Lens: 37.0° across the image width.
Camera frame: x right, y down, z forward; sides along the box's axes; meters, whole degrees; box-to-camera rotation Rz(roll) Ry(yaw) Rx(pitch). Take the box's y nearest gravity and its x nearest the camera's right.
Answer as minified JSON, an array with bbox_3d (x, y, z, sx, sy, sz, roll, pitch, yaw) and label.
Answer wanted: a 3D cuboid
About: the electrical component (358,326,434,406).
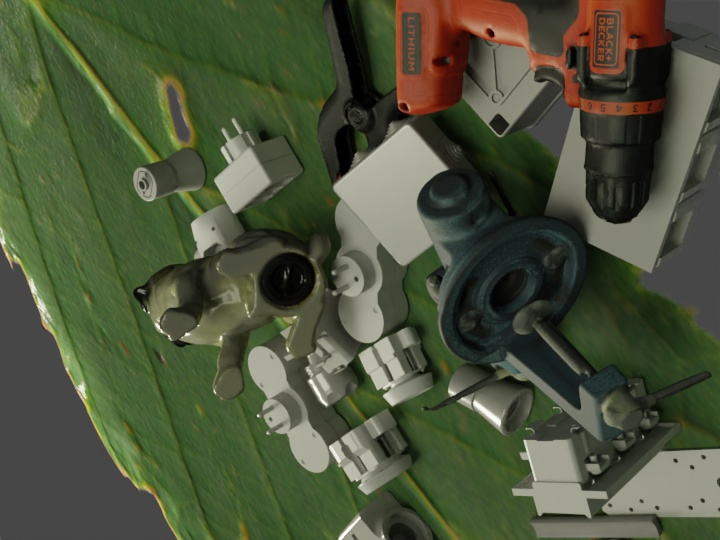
[{"bbox_3d":[0.035,0.088,0.963,0.066,0.048,0.055,-36,76,44],"label":"electrical component"}]

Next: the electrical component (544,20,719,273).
[{"bbox_3d":[0.195,-0.089,0.733,0.089,0.062,0.150,30,126,29],"label":"electrical component"}]

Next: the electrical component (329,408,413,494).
[{"bbox_3d":[0.013,0.173,1.012,0.078,0.058,0.057,-42,77,42],"label":"electrical component"}]

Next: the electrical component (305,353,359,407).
[{"bbox_3d":[-0.032,0.096,1.027,0.043,0.043,0.062,-39,80,44],"label":"electrical component"}]

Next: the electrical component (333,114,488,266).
[{"bbox_3d":[0.043,-0.067,0.862,0.100,0.048,0.099,-38,99,30],"label":"electrical component"}]

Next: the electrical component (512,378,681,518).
[{"bbox_3d":[0.175,0.128,0.804,0.079,0.121,0.063,-9,101,43],"label":"electrical component"}]

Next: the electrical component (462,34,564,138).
[{"bbox_3d":[0.110,-0.172,0.775,0.108,0.056,0.108,50,133,13],"label":"electrical component"}]

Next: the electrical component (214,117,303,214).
[{"bbox_3d":[-0.104,-0.104,0.999,0.066,0.047,0.076,-34,85,44],"label":"electrical component"}]

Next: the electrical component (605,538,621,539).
[{"bbox_3d":[0.209,0.256,0.885,0.043,0.043,0.062,-17,98,44],"label":"electrical component"}]

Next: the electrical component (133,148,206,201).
[{"bbox_3d":[-0.192,-0.093,1.069,0.044,0.065,0.044,18,119,35],"label":"electrical component"}]

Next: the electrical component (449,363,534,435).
[{"bbox_3d":[0.108,0.106,0.911,0.065,0.044,0.044,27,124,36],"label":"electrical component"}]

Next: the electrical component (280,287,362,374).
[{"bbox_3d":[-0.031,0.057,0.991,0.064,0.081,0.042,45,136,-14],"label":"electrical component"}]

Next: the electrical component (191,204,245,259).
[{"bbox_3d":[-0.140,-0.015,1.072,0.079,0.043,0.077,-33,85,45],"label":"electrical component"}]

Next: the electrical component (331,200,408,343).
[{"bbox_3d":[0.000,0.000,0.935,0.052,0.074,0.138,16,118,36],"label":"electrical component"}]

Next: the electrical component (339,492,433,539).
[{"bbox_3d":[0.034,0.267,1.039,0.089,0.050,0.055,47,133,15],"label":"electrical component"}]

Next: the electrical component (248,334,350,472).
[{"bbox_3d":[-0.070,0.136,1.056,0.052,0.074,0.138,-31,87,44],"label":"electrical component"}]
